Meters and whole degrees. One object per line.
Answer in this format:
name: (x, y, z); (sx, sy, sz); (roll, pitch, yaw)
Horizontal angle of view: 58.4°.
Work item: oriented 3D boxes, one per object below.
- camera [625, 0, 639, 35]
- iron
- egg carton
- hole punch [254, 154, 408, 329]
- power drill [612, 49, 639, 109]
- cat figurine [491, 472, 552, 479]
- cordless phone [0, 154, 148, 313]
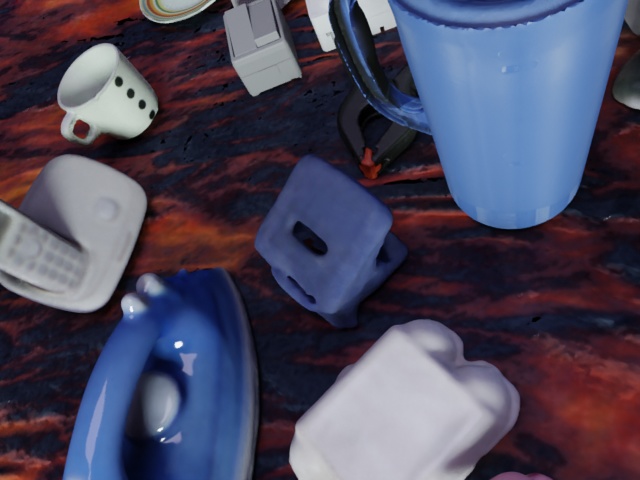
camera: (0.315, -0.276, 0.495); (0.136, 0.101, 0.143); (-17, 59, 10)
iron: (-0.122, 0.114, 0.418); (0.118, 0.142, 0.258); (-4, 62, 17)
egg carton: (0.054, 0.128, 0.392); (0.150, 0.070, 0.107); (-45, 58, -7)
hole punch: (0.004, 0.002, 0.462); (0.101, 0.091, 0.108); (-46, 59, -8)
power drill: (0.269, -0.174, 0.393); (0.228, 0.209, 0.076); (37, 80, 31)
cat figurine: (0.133, 0.174, 0.312); (0.127, 0.118, 0.067); (27, 75, 29)
cordless phone: (-0.250, -0.027, 0.510); (0.094, 0.185, 0.147); (4, 65, 21)
